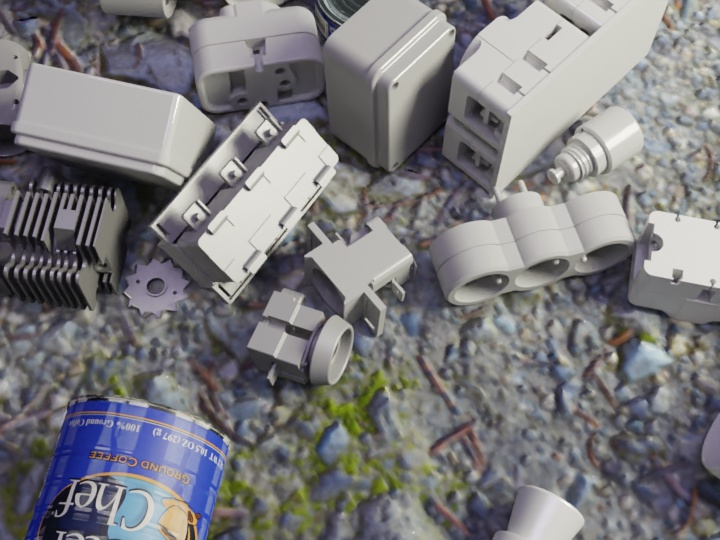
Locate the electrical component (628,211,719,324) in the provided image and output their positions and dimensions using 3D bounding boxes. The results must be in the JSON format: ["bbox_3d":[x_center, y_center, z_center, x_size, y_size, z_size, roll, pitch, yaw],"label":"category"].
[{"bbox_3d":[0.233,0.002,0.732,0.089,0.055,0.050,11,64,5],"label":"electrical component"}]

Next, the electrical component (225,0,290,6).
[{"bbox_3d":[-0.075,-0.250,0.832,0.099,0.099,0.064,-25,72,-12],"label":"electrical component"}]

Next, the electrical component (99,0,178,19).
[{"bbox_3d":[-0.158,-0.245,0.825,0.060,0.108,0.108,10,64,-3],"label":"electrical component"}]

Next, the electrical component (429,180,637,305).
[{"bbox_3d":[0.114,-0.029,0.748,0.138,0.052,0.073,-14,64,-7],"label":"electrical component"}]

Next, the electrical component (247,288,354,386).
[{"bbox_3d":[-0.037,0.048,0.712,0.055,0.048,0.066,17,65,16],"label":"electrical component"}]

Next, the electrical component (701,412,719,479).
[{"bbox_3d":[0.260,0.098,0.663,0.099,0.099,0.064,-39,76,-18],"label":"electrical component"}]

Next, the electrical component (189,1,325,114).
[{"bbox_3d":[-0.078,-0.162,0.811,0.095,0.053,0.059,-9,64,-5],"label":"electrical component"}]

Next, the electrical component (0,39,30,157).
[{"bbox_3d":[-0.249,-0.130,0.799,0.079,0.043,0.077,-8,64,-4],"label":"electrical component"}]

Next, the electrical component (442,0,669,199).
[{"bbox_3d":[0.141,-0.153,0.780,0.060,0.105,0.186,41,70,18],"label":"electrical component"}]

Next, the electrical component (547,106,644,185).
[{"bbox_3d":[0.170,-0.087,0.784,0.078,0.040,0.040,-33,68,-15],"label":"electrical component"}]

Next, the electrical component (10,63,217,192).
[{"bbox_3d":[-0.166,-0.095,0.742,0.109,0.109,0.056,13,88,6],"label":"electrical component"}]

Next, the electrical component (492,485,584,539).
[{"bbox_3d":[0.105,0.166,0.655,0.045,0.045,0.055,28,67,13],"label":"electrical component"}]

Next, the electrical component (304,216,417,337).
[{"bbox_3d":[0.000,0.000,0.739,0.064,0.042,0.081,-33,69,-20],"label":"electrical component"}]

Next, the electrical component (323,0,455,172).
[{"bbox_3d":[0.022,-0.133,0.765,0.057,0.113,0.078,37,69,19],"label":"electrical component"}]

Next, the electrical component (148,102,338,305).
[{"bbox_3d":[-0.074,-0.047,0.742,0.078,0.063,0.121,47,66,-24],"label":"electrical component"}]
